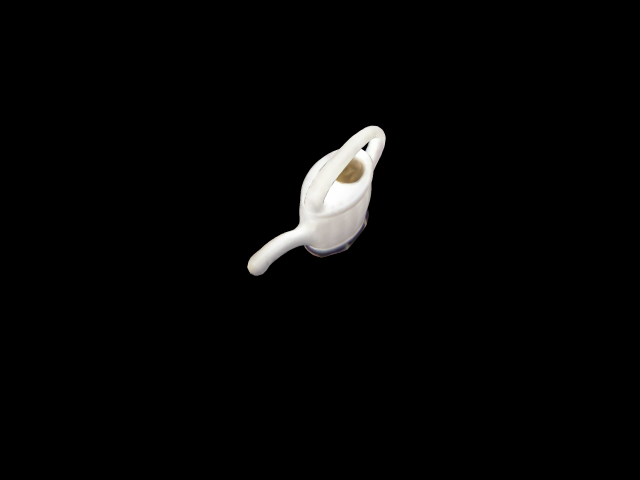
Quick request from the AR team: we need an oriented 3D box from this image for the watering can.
[{"bbox_3d":[0.003,-0.043,0.850,0.105,0.353,0.219,32,-25,17],"label":"watering can"}]
